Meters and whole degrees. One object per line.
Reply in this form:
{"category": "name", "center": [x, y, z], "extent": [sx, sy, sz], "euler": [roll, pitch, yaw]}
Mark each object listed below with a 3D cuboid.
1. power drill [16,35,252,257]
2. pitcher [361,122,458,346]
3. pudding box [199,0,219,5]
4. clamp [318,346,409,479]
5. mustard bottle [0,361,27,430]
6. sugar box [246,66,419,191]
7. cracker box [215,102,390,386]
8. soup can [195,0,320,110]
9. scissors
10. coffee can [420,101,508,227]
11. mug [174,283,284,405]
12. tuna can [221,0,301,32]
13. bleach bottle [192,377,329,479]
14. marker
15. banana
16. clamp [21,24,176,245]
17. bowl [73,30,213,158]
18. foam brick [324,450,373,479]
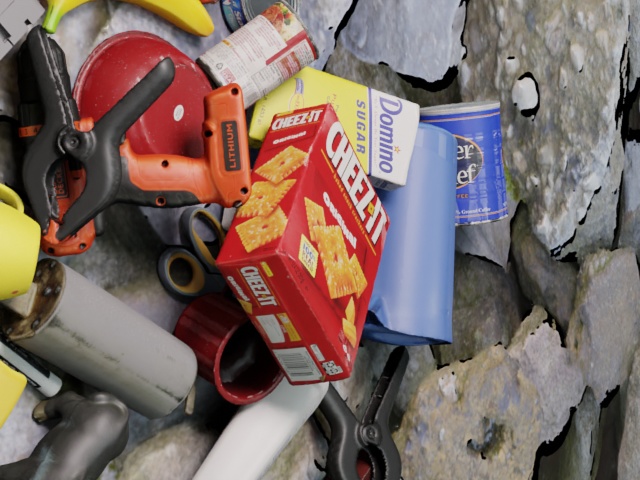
{"category": "power drill", "center": [-0.156, -0.086, 0.898], "extent": [0.187, 0.057, 0.184], "euler": [-7, 98, -8]}
{"category": "pitcher", "center": [0.095, -0.002, 1.203], "extent": [0.144, 0.149, 0.243], "euler": [10, 80, -18]}
{"category": "pudding box", "center": [-0.107, -0.294, 1.021], "extent": [0.090, 0.039, 0.113], "euler": [53, 54, -35]}
{"category": "clamp", "center": [0.052, 0.208, 1.168], "extent": [0.164, 0.036, 0.210], "euler": [-3, 75, -38]}
{"category": "mustard bottle", "center": [-0.296, 0.173, 0.786], "extent": [0.058, 0.096, 0.191], "euler": [45, 59, -40]}
{"category": "sugar box", "center": [0.012, -0.119, 1.101], "extent": [0.176, 0.048, 0.093], "euler": [15, 79, -16]}
{"category": "cracker box", "center": [-0.007, 0.001, 0.992], "extent": [0.164, 0.072, 0.213], "euler": [62, 31, -35]}
{"category": "soup can", "center": [-0.060, -0.175, 1.027], "extent": [0.102, 0.069, 0.068], "euler": [-36, 122, -6]}
{"category": "scissors", "center": [-0.099, 0.062, 1.062], "extent": [0.096, 0.016, 0.201], "euler": [-42, 121, -36]}
{"category": "coffee can", "center": [0.172, -0.094, 1.294], "extent": [0.102, 0.103, 0.140], "euler": [-16, 103, -47]}
{"category": "mug", "center": [-0.083, 0.087, 1.015], "extent": [0.093, 0.082, 0.117], "euler": [5, 103, -43]}
{"category": "tuna can", "center": [-0.060, -0.242, 1.080], "extent": [0.085, 0.034, 0.086], "euler": [-3, 94, -48]}
{"category": "bleach bottle", "center": [-0.088, 0.224, 1.024], "extent": [0.068, 0.103, 0.250], "euler": [34, 58, 6]}
{"category": "marker", "center": [-0.260, 0.091, 0.881], "extent": [0.121, 0.020, 0.020], "euler": [50, 56, -37]}
{"category": "banana", "center": [-0.173, -0.218, 0.955], "extent": [0.197, 0.037, 0.069], "euler": [-11, 106, -48]}
{"category": "clamp", "center": [-0.198, -0.085, 0.842], "extent": [0.039, 0.120, 0.171], "euler": [29, 84, -81]}
{"category": "bowl", "center": [-0.145, -0.113, 0.975], "extent": [0.161, 0.055, 0.162], "euler": [-2, 92, -48]}
{"category": "foam brick", "center": [0.044, 0.274, 1.203], "extent": [0.078, 0.051, 0.053], "euler": [-52, 127, -33]}
